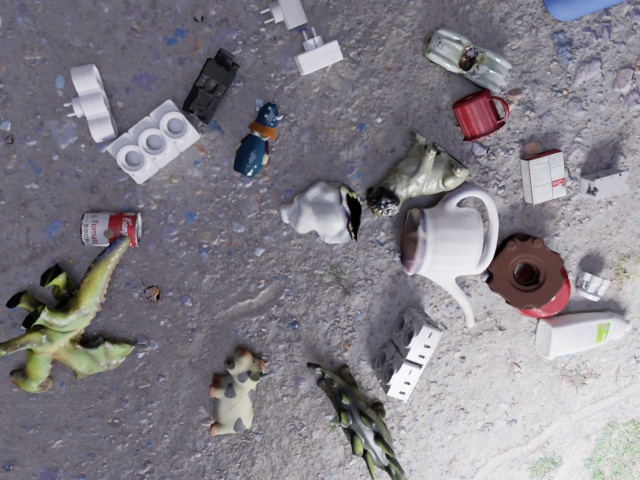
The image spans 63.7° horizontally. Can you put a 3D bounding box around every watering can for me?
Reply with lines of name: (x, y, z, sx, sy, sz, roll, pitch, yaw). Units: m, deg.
watering can: (0.285, 0.044, 1.154, 0.224, 0.105, 0.343, 1, 107, -11)

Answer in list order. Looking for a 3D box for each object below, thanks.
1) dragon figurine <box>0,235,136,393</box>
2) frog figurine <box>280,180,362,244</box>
dragon figurine: (-0.479, 0.177, 1.040, 0.410, 0.125, 0.238, -34, 131, 3)
frog figurine: (0.003, -0.055, 1.084, 0.159, 0.125, 0.135, -6, 122, 28)
